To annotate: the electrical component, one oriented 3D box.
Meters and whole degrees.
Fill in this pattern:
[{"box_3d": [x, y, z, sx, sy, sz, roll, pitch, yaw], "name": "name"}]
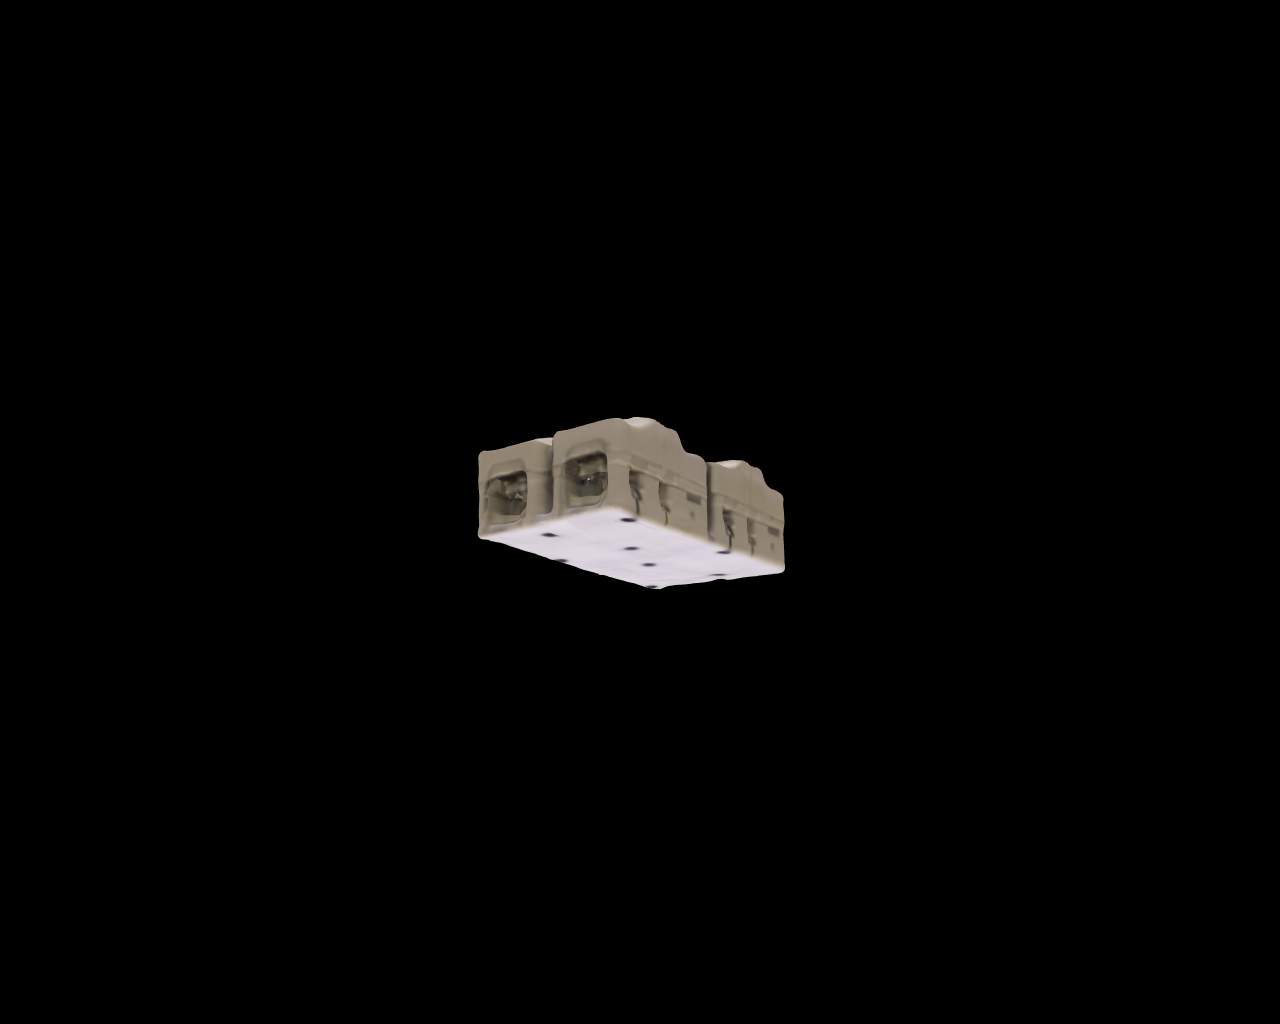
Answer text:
[{"box_3d": [0.001, -0.003, 0.650, 0.105, 0.060, 0.186, -11, -19, 34], "name": "electrical component"}]
